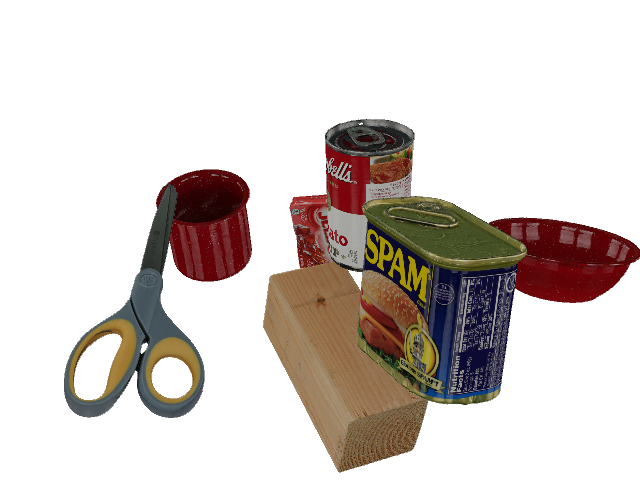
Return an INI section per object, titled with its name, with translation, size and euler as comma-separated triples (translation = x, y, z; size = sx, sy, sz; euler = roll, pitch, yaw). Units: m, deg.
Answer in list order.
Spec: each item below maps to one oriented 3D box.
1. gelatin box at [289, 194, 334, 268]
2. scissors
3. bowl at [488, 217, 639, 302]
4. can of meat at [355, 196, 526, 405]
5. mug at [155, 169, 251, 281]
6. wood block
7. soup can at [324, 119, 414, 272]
[gelatin box]
translation = 0.006, -0.011, 1.282
size = 0.073, 0.089, 0.030
euler = -3, 29, 10
[scissors]
translation = -0.101, 0.042, 0.719
size = 0.096, 0.201, 0.016
euler = 20, -42, 7
[bowl]
translation = 0.246, 0.024, 1.109
size = 0.162, 0.055, 0.162
euler = 5, 17, -2
[can of meat]
translation = 0.061, 0.031, 0.580
size = 0.057, 0.084, 0.102
euler = -5, 21, -25
[mug]
translation = -0.122, -0.017, 1.086
size = 0.117, 0.081, 0.093
euler = 27, 49, 33
[wood block]
translation = 0.022, 0.128, 1.130
size = 0.090, 0.090, 0.206
euler = -12, 47, -21
[soup can]
translation = 0.039, -0.035, 0.827
size = 0.068, 0.102, 0.068
euler = -2, 28, 1
